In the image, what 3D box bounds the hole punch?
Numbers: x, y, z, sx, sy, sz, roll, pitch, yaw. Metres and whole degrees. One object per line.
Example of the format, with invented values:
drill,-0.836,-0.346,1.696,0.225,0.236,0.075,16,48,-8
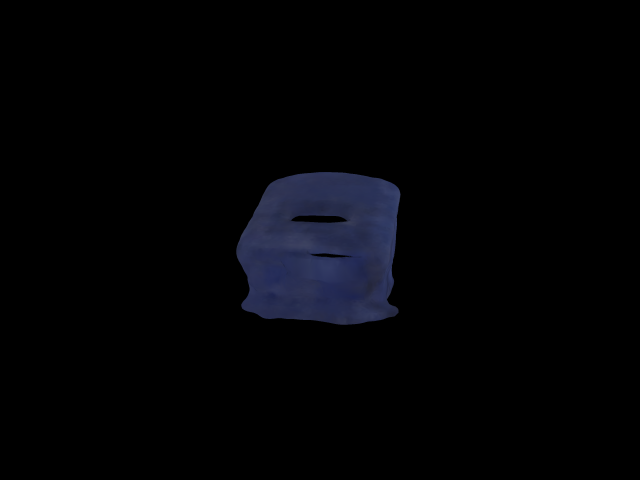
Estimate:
hole punch,0.004,0.001,0.400,0.108,0.091,0.101,2,12,11
